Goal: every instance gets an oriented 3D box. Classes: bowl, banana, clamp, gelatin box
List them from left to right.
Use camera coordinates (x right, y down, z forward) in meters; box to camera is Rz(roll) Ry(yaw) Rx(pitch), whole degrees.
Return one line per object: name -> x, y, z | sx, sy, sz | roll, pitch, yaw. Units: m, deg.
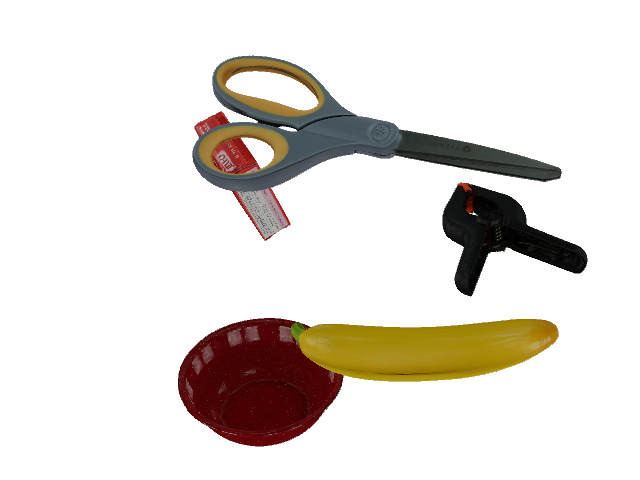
gelatin box -> -0.065, -0.053, 0.882 | 0.030, 0.073, 0.089 | -32, -39, -2
bowl -> -0.056, 0.148, 1.046 | 0.162, 0.055, 0.162 | -3, 37, 2
banana -> 0.068, 0.073, 0.757 | 0.198, 0.037, 0.069 | 1, 29, 12
clamp -> 0.172, -0.007, 0.996 | 0.120, 0.039, 0.171 | -2, 33, -4

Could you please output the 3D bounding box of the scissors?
scissors -> 0.016, -0.043, 0.573 | 0.202, 0.096, 0.016 | 27, -24, 22
